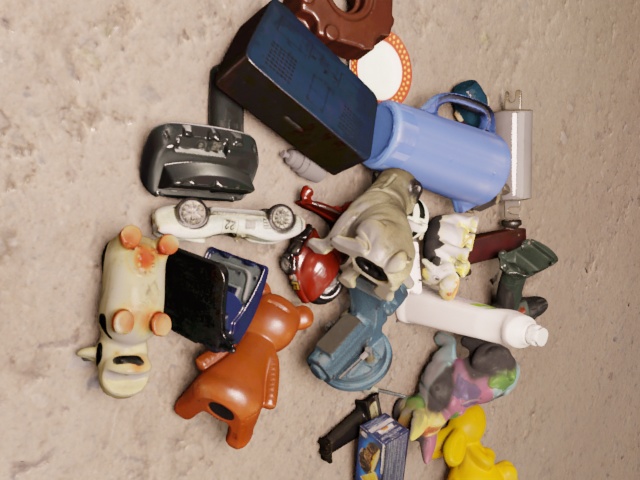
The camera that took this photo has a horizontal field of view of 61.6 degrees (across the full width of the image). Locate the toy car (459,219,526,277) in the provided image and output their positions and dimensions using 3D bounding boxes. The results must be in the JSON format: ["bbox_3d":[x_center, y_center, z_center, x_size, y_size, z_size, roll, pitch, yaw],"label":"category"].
[{"bbox_3d":[0.320,0.012,1.035,0.202,0.053,0.089,-12,100,-28],"label":"toy car"}]

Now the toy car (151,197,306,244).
[{"bbox_3d":[-0.116,-0.021,0.705,0.202,0.073,0.056,3,86,-24],"label":"toy car"}]

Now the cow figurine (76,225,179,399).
[{"bbox_3d":[-0.231,0.088,0.640,0.085,0.127,0.195,9,77,-36],"label":"cow figurine"}]

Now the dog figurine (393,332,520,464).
[{"bbox_3d":[0.232,0.280,0.941,0.219,0.192,0.108,-55,129,-34],"label":"dog figurine"}]

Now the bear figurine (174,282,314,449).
[{"bbox_3d":[-0.099,0.163,0.747,0.120,0.132,0.196,29,44,-2],"label":"bear figurine"}]

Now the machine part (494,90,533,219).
[{"bbox_3d":[0.366,-0.162,1.031,0.079,0.079,0.243,-9,102,-33],"label":"machine part"}]

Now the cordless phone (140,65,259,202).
[{"bbox_3d":[-0.151,-0.145,0.690,0.146,0.089,0.184,2,84,-34],"label":"cordless phone"}]

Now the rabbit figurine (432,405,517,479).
[{"bbox_3d":[0.280,0.405,1.040,0.162,0.122,0.173,5,79,-25],"label":"rabbit figurine"}]

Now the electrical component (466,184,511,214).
[{"bbox_3d":[0.301,-0.088,0.988,0.045,0.102,0.078,12,66,-41],"label":"electrical component"}]

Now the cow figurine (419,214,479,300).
[{"bbox_3d":[0.207,0.024,0.911,0.068,0.098,0.167,85,26,-46],"label":"cow figurine"}]

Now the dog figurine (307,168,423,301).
[{"bbox_3d":[0.100,-0.029,0.734,0.190,0.173,0.121,-50,127,-19],"label":"dog figurine"}]

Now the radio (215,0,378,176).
[{"bbox_3d":[-0.021,-0.205,0.741,0.229,0.073,0.131,34,54,-34],"label":"radio"}]

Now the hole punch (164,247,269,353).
[{"bbox_3d":[-0.136,0.070,0.690,0.092,0.142,0.115,-12,115,-58],"label":"hole punch"}]

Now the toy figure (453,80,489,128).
[{"bbox_3d":[0.289,-0.215,0.983,0.154,0.064,0.058,61,28,-28],"label":"toy figure"}]

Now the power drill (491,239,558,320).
[{"bbox_3d":[0.385,0.099,1.046,0.232,0.086,0.207,-18,140,-24],"label":"power drill"}]

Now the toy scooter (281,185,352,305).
[{"bbox_3d":[-0.002,-0.002,0.801,0.135,0.075,0.184,42,70,-30],"label":"toy scooter"}]

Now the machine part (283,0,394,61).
[{"bbox_3d":[0.032,-0.352,0.778,0.179,0.056,0.179,1,89,-29],"label":"machine part"}]

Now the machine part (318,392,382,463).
[{"bbox_3d":[0.055,0.317,0.903,0.139,0.039,0.084,-29,120,-30],"label":"machine part"}]

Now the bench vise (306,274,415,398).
[{"bbox_3d":[0.073,0.158,0.849,0.223,0.129,0.240,-54,146,-33],"label":"bench vise"}]

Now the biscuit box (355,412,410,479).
[{"bbox_3d":[0.100,0.396,0.903,0.063,0.059,0.202,-13,115,-38],"label":"biscuit box"}]
